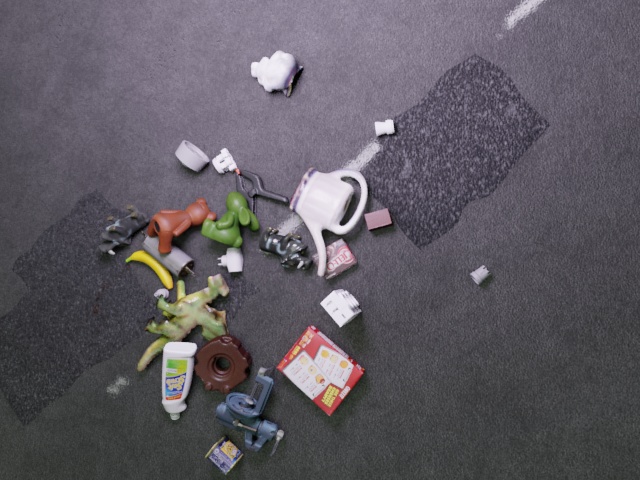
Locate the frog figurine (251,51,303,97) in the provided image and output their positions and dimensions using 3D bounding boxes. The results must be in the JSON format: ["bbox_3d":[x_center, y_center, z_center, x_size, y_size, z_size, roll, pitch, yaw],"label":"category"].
[{"bbox_3d":[-0.152,-0.556,1.687,0.159,0.135,0.124,25,19,2],"label":"frog figurine"}]

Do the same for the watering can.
[{"bbox_3d":[0.005,-0.080,1.591,0.225,0.350,0.103,26,-11,14],"label":"watering can"}]

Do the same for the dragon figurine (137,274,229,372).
[{"bbox_3d":[-0.414,0.281,1.653,0.243,0.408,0.123,24,8,5],"label":"dragon figurine"}]
